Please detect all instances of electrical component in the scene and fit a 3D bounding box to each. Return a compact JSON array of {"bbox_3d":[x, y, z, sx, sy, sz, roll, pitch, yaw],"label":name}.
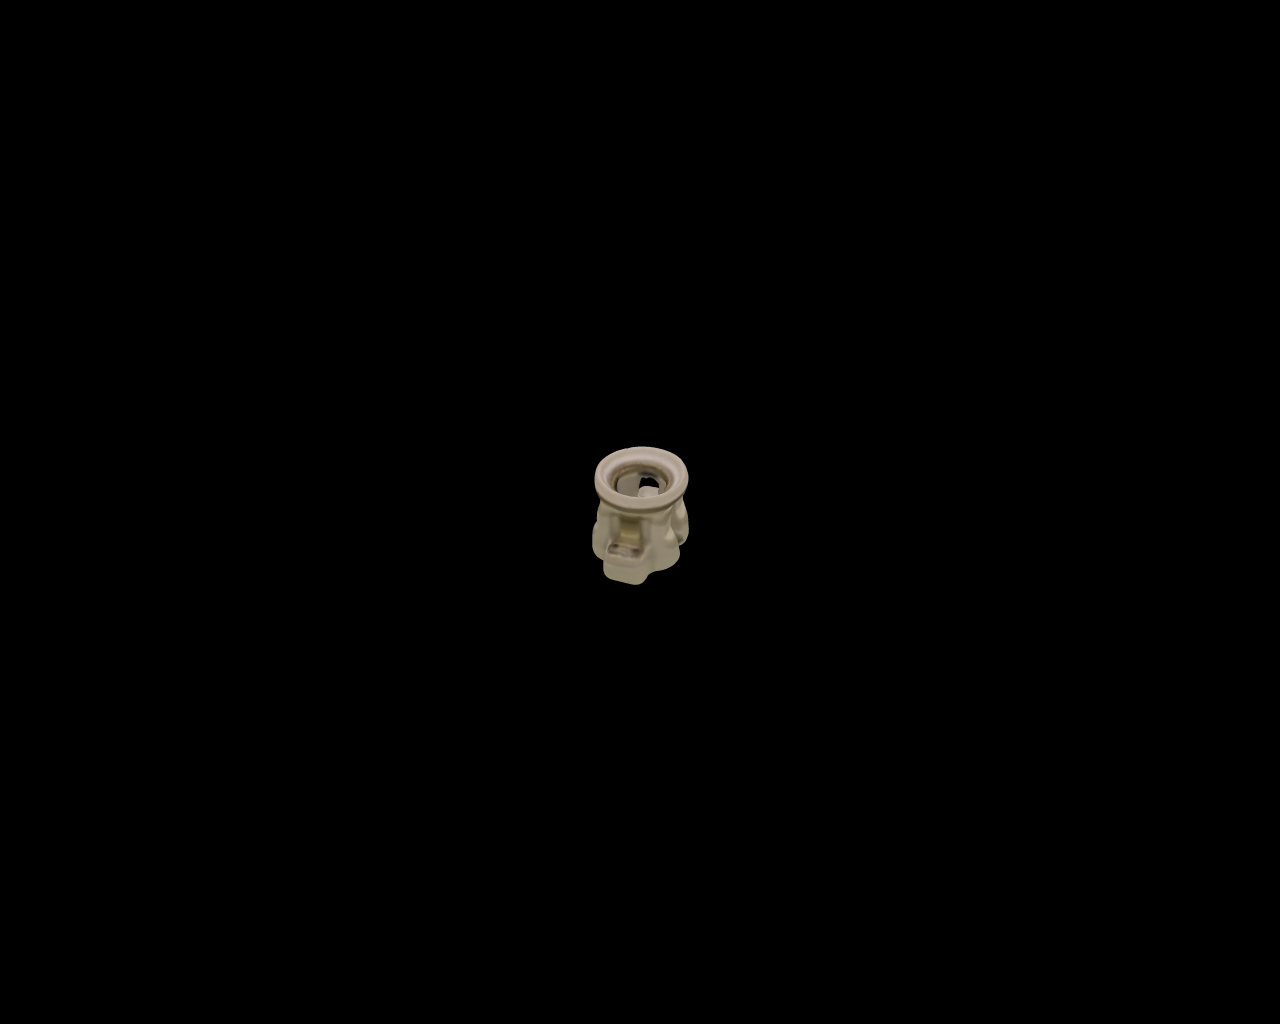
[{"bbox_3d":[0.001,-0.003,0.650,0.058,0.056,0.078,11,39,14],"label":"electrical component"}]
